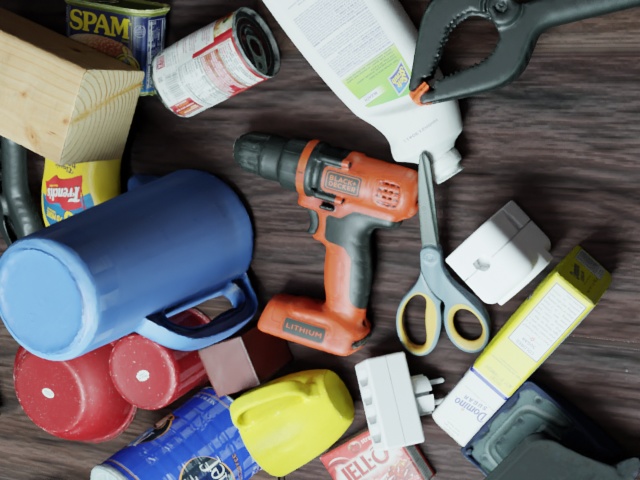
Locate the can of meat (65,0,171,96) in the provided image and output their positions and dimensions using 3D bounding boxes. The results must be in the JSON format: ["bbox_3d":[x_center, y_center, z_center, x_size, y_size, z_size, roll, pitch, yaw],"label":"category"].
[{"bbox_3d":[-0.196,-0.188,1.025,0.102,0.057,0.084,14,112,22],"label":"can of meat"}]

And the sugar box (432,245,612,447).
[{"bbox_3d":[0.170,0.090,0.907,0.048,0.093,0.176,43,117,9],"label":"sugar box"}]

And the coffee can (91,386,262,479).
[{"bbox_3d":[-0.137,0.224,1.043,0.103,0.140,0.103,32,140,31],"label":"coffee can"}]

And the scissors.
[{"bbox_3d":[0.115,0.024,0.937,0.096,0.016,0.202,17,123,12],"label":"scissors"}]

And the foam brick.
[{"bbox_3d":[-0.071,0.112,1.035,0.053,0.078,0.051,-19,94,28],"label":"foam brick"}]

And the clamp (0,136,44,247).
[{"bbox_3d":[-0.329,-0.051,1.126,0.120,0.039,0.171,29,128,52],"label":"clamp"}]

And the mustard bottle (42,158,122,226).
[{"bbox_3d":[-0.241,-0.053,1.080,0.096,0.058,0.192,19,112,32],"label":"mustard bottle"}]

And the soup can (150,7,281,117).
[{"bbox_3d":[-0.096,-0.161,0.978,0.102,0.068,0.068,-22,94,29],"label":"soup can"}]

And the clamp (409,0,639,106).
[{"bbox_3d":[0.156,-0.181,0.849,0.164,0.036,0.210,39,99,10],"label":"clamp"}]

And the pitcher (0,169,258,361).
[{"bbox_3d":[-0.166,0.029,0.962,0.149,0.242,0.145,4,106,26],"label":"pitcher"}]

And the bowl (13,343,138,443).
[{"bbox_3d":[-0.277,0.155,1.156,0.162,0.055,0.162,7,107,24],"label":"bowl"}]

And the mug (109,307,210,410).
[{"bbox_3d":[-0.167,0.113,1.077,0.117,0.081,0.093,38,116,11],"label":"mug"}]

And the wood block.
[{"bbox_3d":[-0.279,-0.152,0.987,0.206,0.090,0.090,26,107,21],"label":"wood block"}]

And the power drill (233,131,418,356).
[{"bbox_3d":[-0.006,0.001,0.985,0.185,0.057,0.188,17,110,20],"label":"power drill"}]

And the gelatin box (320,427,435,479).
[{"bbox_3d":[0.054,0.219,1.032,0.089,0.030,0.073,-33,88,28],"label":"gelatin box"}]

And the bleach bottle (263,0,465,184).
[{"bbox_3d":[0.039,-0.156,0.920,0.103,0.068,0.251,-32,91,29],"label":"bleach bottle"}]
